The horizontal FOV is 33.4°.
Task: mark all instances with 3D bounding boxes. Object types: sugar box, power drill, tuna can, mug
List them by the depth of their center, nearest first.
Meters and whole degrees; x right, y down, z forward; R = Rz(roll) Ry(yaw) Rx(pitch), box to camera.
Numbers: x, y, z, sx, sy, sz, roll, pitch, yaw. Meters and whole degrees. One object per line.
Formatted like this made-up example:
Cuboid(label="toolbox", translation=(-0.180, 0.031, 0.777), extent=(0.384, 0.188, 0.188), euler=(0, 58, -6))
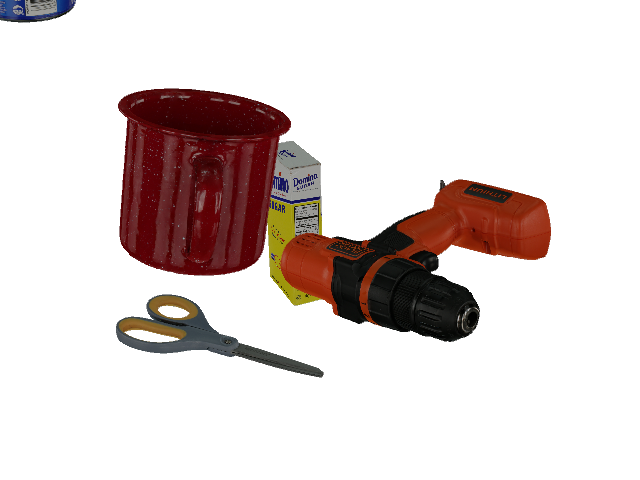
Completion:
Cuboid(label="mug", translation=(-0.065, -0.028, 0.577), extent=(0.093, 0.081, 0.117), euler=(3, 22, -14))
Cuboid(label="power drill", translation=(0.090, 0.012, 0.814), extent=(0.187, 0.057, 0.185), euler=(-21, 28, -37))
Cuboid(label="tuna can", translation=(-0.238, -0.206, 0.851), extent=(0.086, 0.034, 0.086), euler=(5, 35, -4))
Cuboid(label="sugar box", translation=(-0.032, -0.021, 1.276), extent=(0.048, 0.176, 0.093), euler=(-13, 26, -19))

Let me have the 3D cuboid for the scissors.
Cuboid(label="scissors", translation=(-0.093, 0.089, 1.026), extent=(0.202, 0.016, 0.096), euler=(7, 30, 2))
